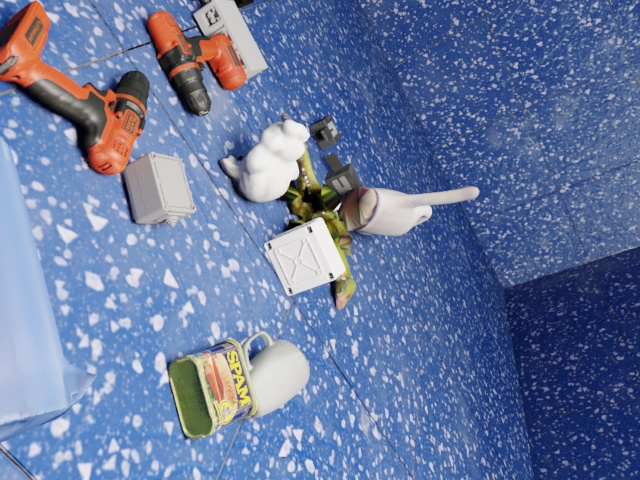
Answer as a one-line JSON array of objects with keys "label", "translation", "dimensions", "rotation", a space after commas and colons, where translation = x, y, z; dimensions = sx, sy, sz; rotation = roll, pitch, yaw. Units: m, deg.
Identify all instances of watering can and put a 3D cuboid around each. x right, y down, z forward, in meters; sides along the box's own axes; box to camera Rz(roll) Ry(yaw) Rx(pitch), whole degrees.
[{"label": "watering can", "translation": [0.181, -0.077, 1.219], "dimensions": [0.224, 0.343, 0.105], "rotation": [8, 70, -32]}]

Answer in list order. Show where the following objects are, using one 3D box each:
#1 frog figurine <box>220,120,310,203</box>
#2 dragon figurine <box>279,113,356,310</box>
[{"label": "frog figurine", "translation": [-0.078, -0.138, 0.907], "dimensions": [0.136, 0.158, 0.124], "rotation": [18, 55, -60]}, {"label": "dragon figurine", "translation": [0.003, -0.056, 1.114], "dimensions": [0.240, 0.122, 0.416], "rotation": [50, 26, -71]}]
